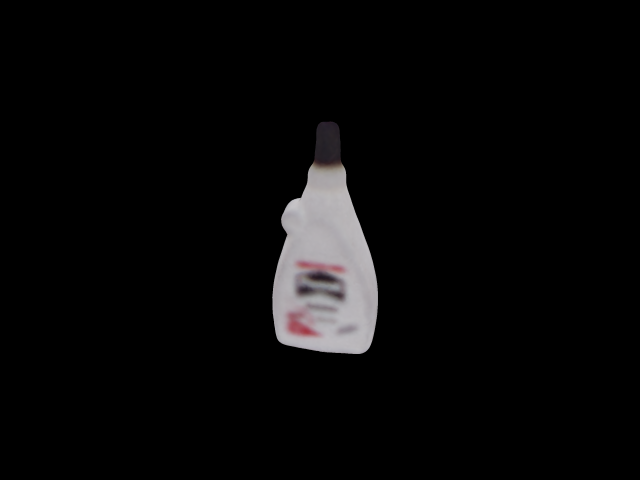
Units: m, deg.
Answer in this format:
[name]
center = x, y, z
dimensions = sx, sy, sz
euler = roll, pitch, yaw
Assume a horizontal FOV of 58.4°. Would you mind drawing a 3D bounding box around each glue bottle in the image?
[glue bottle]
center = 0.004, 0.001, 0.400
dimensions = 0.078, 0.173, 0.037
euler = 4, 30, 7
